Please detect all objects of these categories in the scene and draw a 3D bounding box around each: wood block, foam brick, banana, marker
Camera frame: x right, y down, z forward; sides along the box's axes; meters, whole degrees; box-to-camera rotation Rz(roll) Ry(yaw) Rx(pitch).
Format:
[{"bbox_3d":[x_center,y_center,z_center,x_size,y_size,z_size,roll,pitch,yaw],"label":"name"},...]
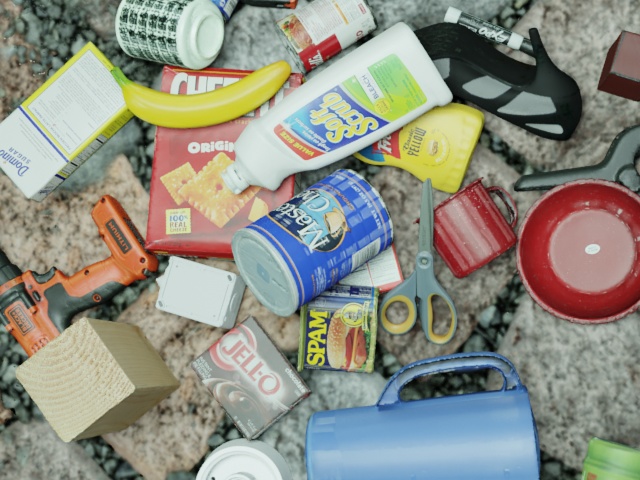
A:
[{"bbox_3d":[-0.228,0.147,1.127,0.090,0.206,0.091,-38,82,-1],"label":"wood block"},{"bbox_3d":[0.345,-0.192,1.185,0.051,0.078,0.053,18,87,5],"label":"foam brick"},{"bbox_3d":[-0.128,-0.156,1.160,0.198,0.037,0.070,-3,119,0],"label":"banana"},{"bbox_3d":[0.202,-0.239,1.231,0.121,0.020,0.020,23,86,7],"label":"marker"}]

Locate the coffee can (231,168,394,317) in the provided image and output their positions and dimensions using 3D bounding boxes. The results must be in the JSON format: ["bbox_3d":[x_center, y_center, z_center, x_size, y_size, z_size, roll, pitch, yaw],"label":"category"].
[{"bbox_3d":[-0.007,0.001,1.120,0.140,0.103,0.103,-33,81,-26],"label":"coffee can"}]

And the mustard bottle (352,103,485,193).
[{"bbox_3d":[0.081,-0.128,1.202,0.192,0.058,0.096,21,115,8],"label":"mustard bottle"}]

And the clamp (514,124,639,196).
[{"bbox_3d":[0.346,-0.054,1.189,0.210,0.036,0.164,-34,84,4],"label":"clamp"}]

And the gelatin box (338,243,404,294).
[{"bbox_3d":[0.050,0.020,1.209,0.073,0.030,0.089,-15,84,4],"label":"gelatin box"}]

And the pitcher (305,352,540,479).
[{"bbox_3d":[0.109,0.218,1.134,0.243,0.145,0.149,-5,49,7],"label":"pitcher"}]

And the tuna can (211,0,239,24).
[{"bbox_3d":[-0.138,-0.284,1.229,0.086,0.086,0.034,26,85,7],"label":"tuna can"}]

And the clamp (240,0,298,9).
[{"bbox_3d":[-0.089,-0.340,1.257,0.171,0.039,0.120,30,91,1],"label":"clamp"}]

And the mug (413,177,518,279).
[{"bbox_3d":[0.172,-0.016,1.179,0.117,0.093,0.081,-32,86,-29],"label":"mug"}]

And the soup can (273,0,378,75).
[{"bbox_3d":[0.007,-0.245,1.223,0.102,0.068,0.068,-32,82,0],"label":"soup can"}]

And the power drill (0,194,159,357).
[{"bbox_3d":[-0.295,0.031,1.223,0.187,0.057,0.184,-36,85,3],"label":"power drill"}]

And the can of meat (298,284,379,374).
[{"bbox_3d":[0.020,0.097,1.175,0.084,0.057,0.102,4,114,2],"label":"can of meat"}]

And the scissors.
[{"bbox_3d":[0.097,0.030,1.161,0.096,0.016,0.202,-10,116,16],"label":"scissors"}]

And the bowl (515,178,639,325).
[{"bbox_3d":[0.291,0.012,1.149,0.162,0.055,0.162,0,89,11],"label":"bowl"}]

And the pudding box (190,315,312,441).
[{"bbox_3d":[-0.077,0.154,1.199,0.090,0.039,0.113,-39,82,0],"label":"pudding box"}]

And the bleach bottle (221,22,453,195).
[{"bbox_3d":[0.010,-0.123,1.137,0.251,0.068,0.102,-34,108,6],"label":"bleach bottle"}]

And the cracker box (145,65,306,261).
[{"bbox_3d":[-0.104,-0.085,1.212,0.164,0.072,0.214,4,83,5],"label":"cracker box"}]

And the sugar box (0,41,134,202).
[{"bbox_3d":[-0.299,-0.137,1.248,0.176,0.048,0.093,-42,82,3],"label":"sugar box"}]
